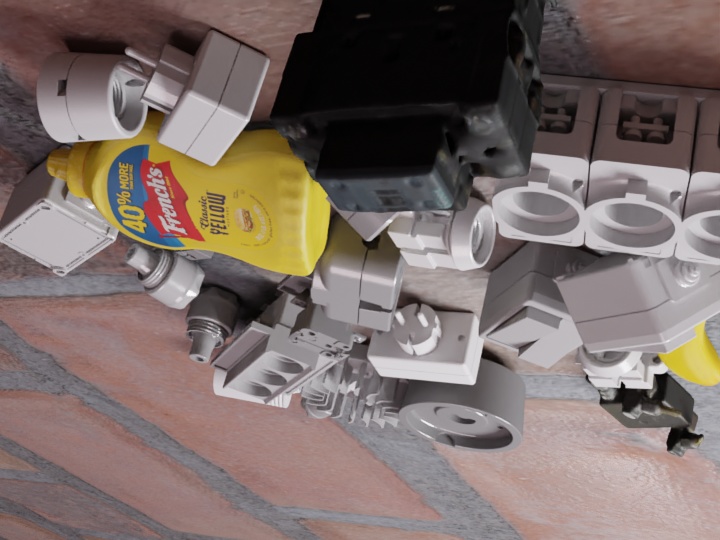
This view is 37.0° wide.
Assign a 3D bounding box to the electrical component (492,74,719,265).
[{"bbox_3d":[0.153,-0.050,0.589,0.150,0.061,0.089,8,153,14],"label":"electrical component"}]

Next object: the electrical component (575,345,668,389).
[{"bbox_3d":[0.192,0.062,0.806,0.066,0.048,0.055,-1,157,29],"label":"electrical component"}]

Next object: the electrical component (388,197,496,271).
[{"bbox_3d":[0.056,-0.026,0.707,0.055,0.048,0.066,9,154,29],"label":"electrical component"}]

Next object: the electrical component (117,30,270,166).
[{"bbox_3d":[-0.104,-0.107,0.629,0.077,0.047,0.066,24,152,-17],"label":"electrical component"}]

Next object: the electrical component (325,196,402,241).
[{"bbox_3d":[0.015,-0.076,0.625,0.073,0.052,0.138,46,148,-2],"label":"electrical component"}]

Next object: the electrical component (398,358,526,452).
[{"bbox_3d":[0.092,0.109,0.931,0.108,0.060,0.108,12,153,6],"label":"electrical component"}]

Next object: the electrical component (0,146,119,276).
[{"bbox_3d":[-0.215,-0.048,0.794,0.062,0.061,0.096,32,141,-30],"label":"electrical component"}]

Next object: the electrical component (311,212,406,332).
[{"bbox_3d":[0.000,0.000,0.775,0.059,0.053,0.095,13,153,5],"label":"electrical component"}]

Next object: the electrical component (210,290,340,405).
[{"bbox_3d":[-0.073,0.067,0.932,0.079,0.063,0.121,23,152,-15],"label":"electrical component"}]

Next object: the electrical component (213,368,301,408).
[{"bbox_3d":[-0.097,0.107,1.044,0.081,0.043,0.043,9,153,11],"label":"electrical component"}]

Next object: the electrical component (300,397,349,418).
[{"bbox_3d":[-0.030,0.125,1.054,0.035,0.035,0.061,30,148,-27],"label":"electrical component"}]

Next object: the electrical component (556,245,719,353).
[{"bbox_3d":[0.179,0.015,0.659,0.061,0.062,0.096,66,156,-2],"label":"electrical component"}]

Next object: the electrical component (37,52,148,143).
[{"bbox_3d":[-0.162,-0.105,0.656,0.047,0.055,0.055,2,151,16],"label":"electrical component"}]

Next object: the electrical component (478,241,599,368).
[{"bbox_3d":[0.130,0.022,0.741,0.062,0.061,0.096,21,153,-11],"label":"electrical component"}]

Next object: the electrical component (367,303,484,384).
[{"bbox_3d":[0.048,0.052,0.857,0.083,0.047,0.075,3,151,22],"label":"electrical component"}]

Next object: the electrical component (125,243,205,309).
[{"bbox_3d":[-0.162,0.001,0.874,0.043,0.043,0.062,-15,140,45],"label":"electrical component"}]

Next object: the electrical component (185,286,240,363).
[{"bbox_3d":[-0.130,0.049,0.928,0.043,0.062,0.043,12,153,6],"label":"electrical component"}]

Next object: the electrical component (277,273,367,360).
[{"bbox_3d":[-0.025,0.032,0.840,0.081,0.063,0.042,24,151,-16],"label":"electrical component"}]
